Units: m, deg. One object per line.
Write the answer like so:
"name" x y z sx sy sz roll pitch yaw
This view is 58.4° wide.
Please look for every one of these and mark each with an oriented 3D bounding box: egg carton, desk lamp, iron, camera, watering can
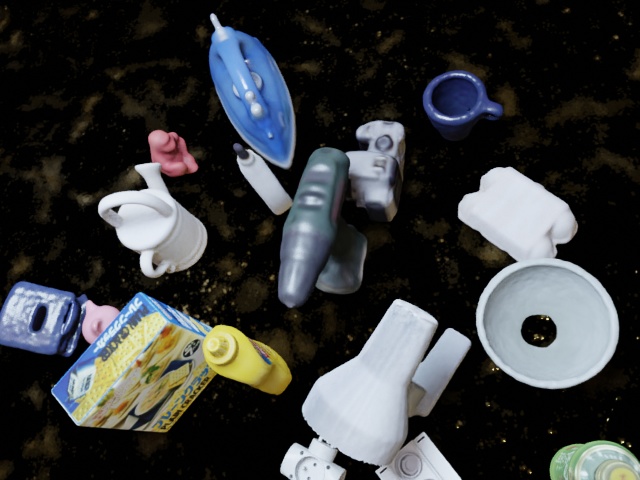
"egg carton" 0.276 -0.032 0.803 0.150 0.069 0.107 39 83 24
"desk lamp" 0.087 0.163 0.698 0.117 0.214 0.203 31 80 23
"iron" -0.116 -0.249 0.945 0.118 0.142 0.258 -27 66 3
"camera" 0.055 -0.112 0.872 0.136 0.101 0.143 6 71 16
"watering can" -0.259 -0.034 0.871 0.101 0.194 0.172 -28 66 3

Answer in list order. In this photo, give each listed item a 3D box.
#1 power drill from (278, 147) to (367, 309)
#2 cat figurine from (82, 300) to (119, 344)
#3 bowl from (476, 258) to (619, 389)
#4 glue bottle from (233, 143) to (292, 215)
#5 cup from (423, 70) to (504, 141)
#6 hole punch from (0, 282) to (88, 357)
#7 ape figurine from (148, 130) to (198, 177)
"power drill" 0.007 0.003 0.782 0.075 0.209 0.230 4 71 16
"cat figurine" -0.314 0.155 0.857 0.067 0.118 0.128 -11 67 10
"bowl" 0.289 0.112 0.743 0.167 0.075 0.167 -5 69 13
"glue bottle" -0.095 -0.101 0.867 0.037 0.173 0.078 -39 65 -2
"cup" 0.217 -0.189 0.863 0.117 0.095 0.092 20 76 20
"hole punch" -0.441 0.126 0.914 0.101 0.091 0.109 5 71 16
"ape figurine" -0.258 -0.152 0.972 0.076 0.092 0.078 1 70 15
